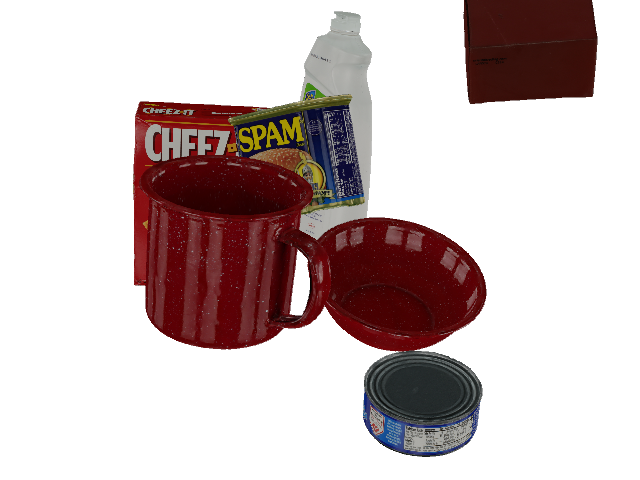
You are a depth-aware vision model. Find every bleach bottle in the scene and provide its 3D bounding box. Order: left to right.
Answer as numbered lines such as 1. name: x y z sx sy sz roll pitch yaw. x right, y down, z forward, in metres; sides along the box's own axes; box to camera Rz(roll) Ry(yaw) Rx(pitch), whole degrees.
1. bleach bottle: 0.017 -0.113 1.134 0.067 0.251 0.103 -10 26 -42

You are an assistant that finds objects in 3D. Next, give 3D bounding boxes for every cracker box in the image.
1. cracker box: -0.139 -0.051 1.274 0.164 0.214 0.072 2 22 -5

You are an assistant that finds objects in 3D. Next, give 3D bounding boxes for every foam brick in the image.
1. foam brick: 0.129 -0.122 0.661 0.078 0.051 0.053 -2 -35 7

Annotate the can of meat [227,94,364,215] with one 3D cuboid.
1. can of meat: -0.018 -0.062 0.828 0.102 0.084 0.057 -6 5 42

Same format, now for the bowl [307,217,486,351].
1. bowl: 0.065 0.049 0.964 0.162 0.055 0.162 6 39 -5

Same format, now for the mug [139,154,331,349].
1. mug: -0.044 0.010 0.580 0.117 0.081 0.093 20 27 28

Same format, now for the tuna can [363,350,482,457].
1. tuna can: 0.074 0.118 0.779 0.086 0.034 0.086 1 29 -1
